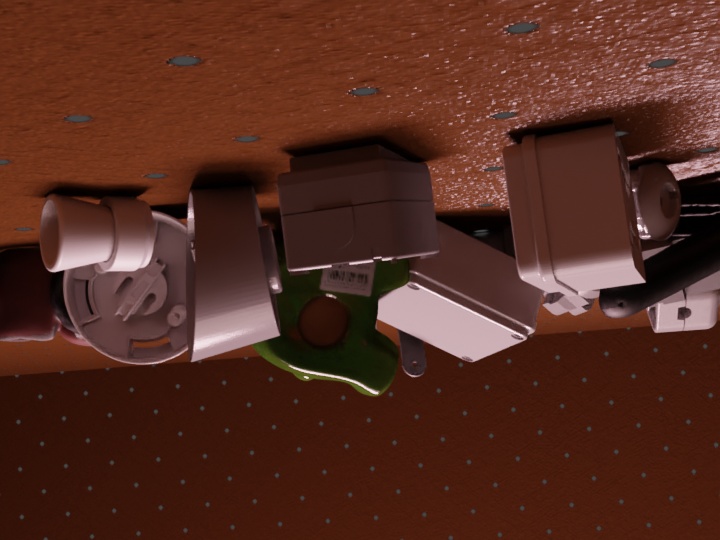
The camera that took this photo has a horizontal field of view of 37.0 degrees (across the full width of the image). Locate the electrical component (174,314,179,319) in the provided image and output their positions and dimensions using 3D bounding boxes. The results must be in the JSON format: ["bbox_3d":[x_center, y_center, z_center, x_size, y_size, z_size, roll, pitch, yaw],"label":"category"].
[{"bbox_3d":[-0.151,0.028,1.004,0.055,0.055,0.047,-4,177,-5],"label":"electrical component"}]

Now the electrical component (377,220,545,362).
[{"bbox_3d":[0.073,0.018,0.841,0.109,0.056,0.109,26,158,-12],"label":"electrical component"}]

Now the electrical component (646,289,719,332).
[{"bbox_3d":[0.285,0.010,0.959,0.059,0.053,0.095,-4,-146,5],"label":"electrical component"}]

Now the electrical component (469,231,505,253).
[{"bbox_3d":[0.092,-0.010,0.892,0.078,0.040,0.040,-6,173,12],"label":"electrical component"}]

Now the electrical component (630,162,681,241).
[{"bbox_3d":[0.164,-0.041,0.667,0.062,0.048,0.048,-2,177,44],"label":"electrical component"}]

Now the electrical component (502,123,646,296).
[{"bbox_3d":[0.119,-0.029,0.588,0.057,0.078,0.113,-9,172,17],"label":"electrical component"}]

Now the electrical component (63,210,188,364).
[{"bbox_3d":[-0.142,0.012,0.703,0.099,0.099,0.064,-4,179,-5],"label":"electrical component"}]

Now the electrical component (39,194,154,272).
[{"bbox_3d":[-0.153,-0.021,0.625,0.055,0.045,0.045,0,172,-32],"label":"electrical component"}]

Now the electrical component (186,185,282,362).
[{"bbox_3d":[-0.080,0.000,0.629,0.064,0.099,0.099,-11,173,-2],"label":"electrical component"}]

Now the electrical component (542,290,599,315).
[{"bbox_3d":[0.184,0.001,0.936,0.078,0.058,0.057,40,148,-13],"label":"electrical component"}]

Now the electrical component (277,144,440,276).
[{"bbox_3d":[0.003,-0.033,0.586,0.062,0.061,0.096,-7,-179,20],"label":"electrical component"}]
